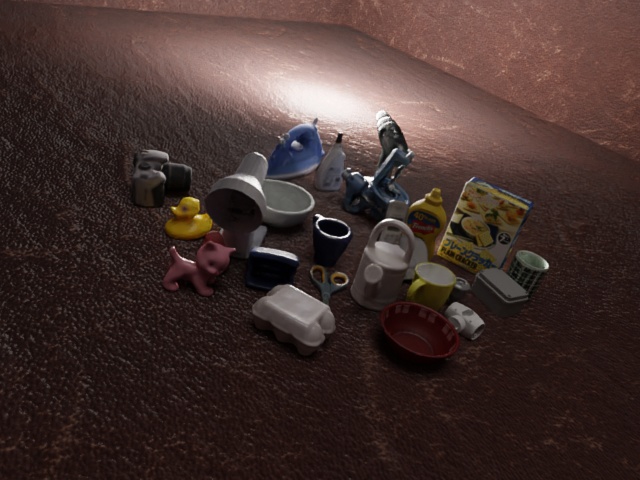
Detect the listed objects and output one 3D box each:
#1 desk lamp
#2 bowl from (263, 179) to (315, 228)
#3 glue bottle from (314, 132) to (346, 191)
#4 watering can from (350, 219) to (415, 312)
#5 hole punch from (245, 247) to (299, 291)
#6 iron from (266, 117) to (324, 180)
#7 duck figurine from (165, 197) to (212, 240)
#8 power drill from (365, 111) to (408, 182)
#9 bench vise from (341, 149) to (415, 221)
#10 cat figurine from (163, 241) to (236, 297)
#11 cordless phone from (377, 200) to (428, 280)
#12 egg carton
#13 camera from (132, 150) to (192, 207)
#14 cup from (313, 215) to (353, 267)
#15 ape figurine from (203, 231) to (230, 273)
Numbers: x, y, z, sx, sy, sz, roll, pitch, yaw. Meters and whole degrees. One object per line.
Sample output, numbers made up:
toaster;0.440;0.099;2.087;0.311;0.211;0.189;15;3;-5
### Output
desk lamp;-0.167;-0.067;1.217;0.118;0.213;0.203;16;31;0
bowl;-0.101;-0.078;1.402;0.167;0.075;0.167;12;31;-7
glue bottle;0.039;-0.220;1.603;0.078;0.173;0.037;-3;35;-28
watering can;0.136;0.049;1.190;0.101;0.194;0.173;13;31;-4
hole punch;-0.099;0.045;1.187;0.109;0.091;0.101;12;31;-7
iron;-0.077;-0.268;1.655;0.118;0.141;0.259;27;32;18
duck figurine;-0.286;-0.054;1.264;0.105;0.086;0.077;-7;38;-33
power drill;0.188;-0.243;1.676;0.076;0.208;0.229;3;33;-20
bench vise;0.153;-0.150;1.497;0.207;0.220;0.121;18;31;3
cat figurine;-0.230;0.043;1.103;0.128;0.118;0.067;9;31;-12
cordless phone;0.190;0.000;1.305;0.148;0.185;0.094;3;33;-20
egg carton;-0.048;0.146;1.068;0.150;0.069;0.107;27;32;17
camera;-0.376;-0.153;1.368;0.137;0.101;0.143;4;33;-19
cup;0.012;0.005;1.302;0.092;0.095;0.117;-11;40;-37
ape figurine;-0.219;0.021;1.169;0.076;0.092;0.078;22;31;10
